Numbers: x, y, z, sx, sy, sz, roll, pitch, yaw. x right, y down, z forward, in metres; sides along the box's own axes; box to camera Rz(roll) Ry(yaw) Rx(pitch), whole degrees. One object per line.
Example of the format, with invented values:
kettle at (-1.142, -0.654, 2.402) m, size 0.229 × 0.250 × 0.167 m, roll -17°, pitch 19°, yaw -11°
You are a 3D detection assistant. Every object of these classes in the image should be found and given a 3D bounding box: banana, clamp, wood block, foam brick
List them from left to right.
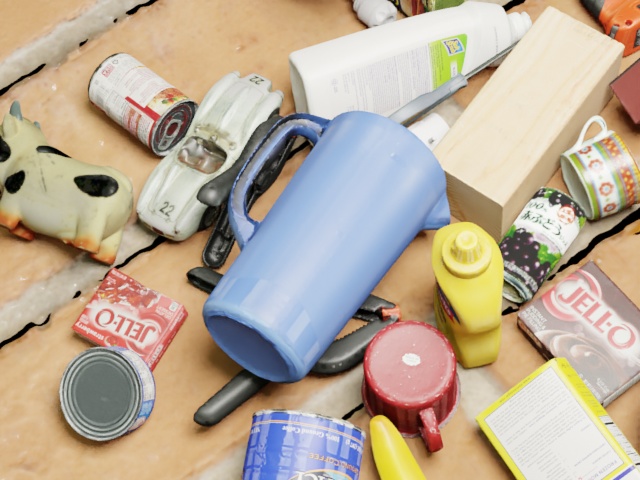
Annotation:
clamp at (-0.071, -0.064, 1.043) m, size 0.039 × 0.120 × 0.171 m, roll 26°, pitch 68°, yaw 7°
clamp at (-0.028, 0.096, 1.004) m, size 0.210 × 0.036 × 0.164 m, roll -2°, pitch 60°, yaw 4°
banana at (0.102, 0.238, 0.912) m, size 0.037 × 0.070 × 0.198 m, roll -17°, pitch 53°, yaw -41°
wood block at (0.198, -0.112, 1.039) m, size 0.090 × 0.091 × 0.206 m, roll 34°, pitch 75°, yaw 20°
foam brick at (0.330, -0.144, 1.036) m, size 0.051 × 0.078 × 0.053 m, roll -44°, pitch 60°, yaw 33°

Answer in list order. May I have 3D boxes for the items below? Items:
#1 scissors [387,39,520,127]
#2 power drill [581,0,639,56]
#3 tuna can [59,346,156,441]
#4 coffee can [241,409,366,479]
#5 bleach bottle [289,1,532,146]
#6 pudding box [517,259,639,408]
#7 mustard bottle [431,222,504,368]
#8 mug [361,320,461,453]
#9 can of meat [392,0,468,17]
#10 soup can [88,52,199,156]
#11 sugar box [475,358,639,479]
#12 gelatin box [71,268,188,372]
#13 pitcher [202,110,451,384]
scissors at (0.127, -0.150, 1.042) m, size 0.202 × 0.096 × 0.016 m, roll -34°, pitch 89°, yaw 8°
power drill at (0.318, -0.296, 1.125) m, size 0.184 × 0.057 × 0.188 m, roll -31°, pitch 63°, yaw -2°
tuna can at (-0.197, 0.142, 0.994) m, size 0.086 × 0.033 × 0.086 m, roll -1°, pitch 88°, yaw 18°
coffee can at (-0.021, 0.227, 0.911) m, size 0.103 × 0.103 × 0.140 m, roll 6°, pitch 67°, yaw 10°
bleach bottle at (0.098, -0.178, 1.088) m, size 0.250 × 0.102 × 0.068 m, roll -18°, pitch 43°, yaw -10°
pudding box at (0.248, 0.087, 0.972) m, size 0.090 × 0.039 × 0.113 m, roll -36°, pitch 66°, yaw -8°
mustard bottle at (0.128, 0.039, 0.925) m, size 0.058 × 0.191 × 0.096 m, roll -13°, pitch 65°, yaw 2°
mug at (0.084, 0.133, 0.952) m, size 0.093 × 0.081 × 0.117 m, roll -15°, pitch 64°, yaw -1°
can of meat at (0.109, -0.271, 1.117) m, size 0.057 × 0.102 × 0.084 m, roll -38°, pitch 69°, yaw -11°
soup can at (-0.185, -0.143, 1.117) m, size 0.102 × 0.068 × 0.068 m, roll 37°, pitch 75°, yaw 21°
sugar box at (0.221, 0.196, 0.907) m, size 0.093 × 0.048 × 0.176 m, roll -43°, pitch 67°, yaw 20°
gelatin box at (-0.184, 0.079, 1.038) m, size 0.089 × 0.030 × 0.073 m, roll 26°, pitch 72°, yaw 18°
pitcher at (-0.006, 0.001, 0.967) m, size 0.149 × 0.145 × 0.242 m, roll 10°, pitch 52°, yaw 41°
